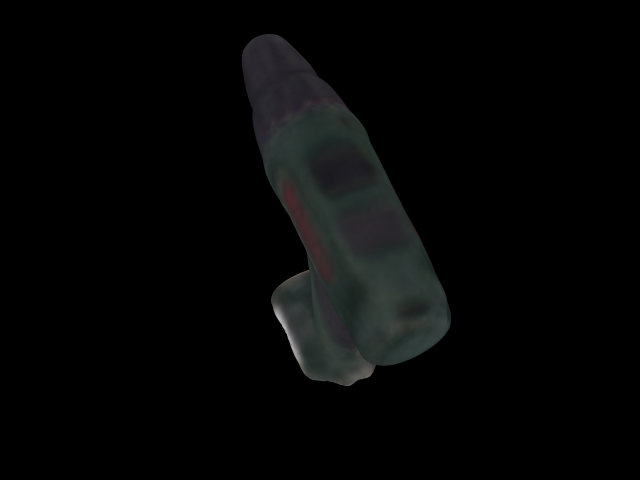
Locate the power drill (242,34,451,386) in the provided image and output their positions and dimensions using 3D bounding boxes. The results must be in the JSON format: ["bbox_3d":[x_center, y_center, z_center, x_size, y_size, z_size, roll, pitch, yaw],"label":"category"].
[{"bbox_3d":[0.004,0.001,0.400,0.076,0.208,0.229,-21,54,-15],"label":"power drill"}]
